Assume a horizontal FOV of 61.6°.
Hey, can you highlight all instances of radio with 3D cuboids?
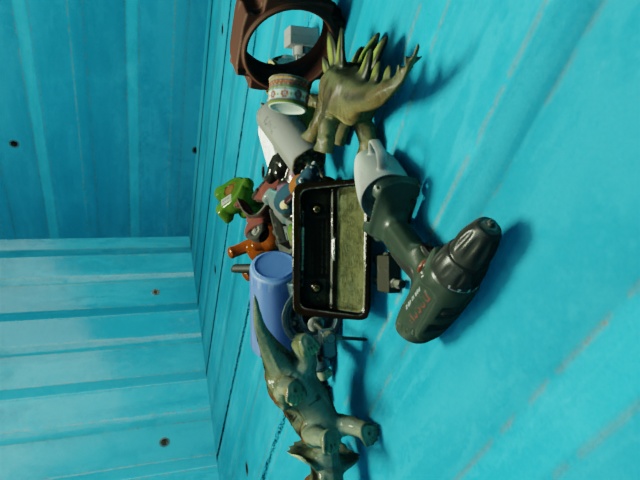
[{"bbox_3d":[0.021,0.014,0.901,0.073,0.131,0.229,-11,-78,-82],"label":"radio"}]

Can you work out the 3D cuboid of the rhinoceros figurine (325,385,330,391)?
[{"bbox_3d":[-0.019,0.321,1.156,0.112,0.073,0.190,-52,41,47],"label":"rhinoceros figurine"}]

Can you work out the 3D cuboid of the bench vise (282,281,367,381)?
[{"bbox_3d":[-0.008,0.186,1.040,0.241,0.129,0.223,-170,77,-75],"label":"bench vise"}]

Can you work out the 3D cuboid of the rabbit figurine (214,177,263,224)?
[{"bbox_3d":[-0.195,-0.106,1.533,0.159,0.170,0.121,-38,43,13],"label":"rabbit figurine"}]

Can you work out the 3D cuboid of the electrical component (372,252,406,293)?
[{"bbox_3d":[0.107,0.050,0.842,0.094,0.021,0.063,-176,86,-71],"label":"electrical component"}]

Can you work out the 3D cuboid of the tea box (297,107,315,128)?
[{"bbox_3d":[-0.053,-0.284,1.210,0.170,0.068,0.098,-142,54,-65],"label":"tea box"}]

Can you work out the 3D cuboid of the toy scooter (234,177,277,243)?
[{"bbox_3d":[-0.145,-0.093,1.335,0.135,0.075,0.184,36,91,34],"label":"toy scooter"}]

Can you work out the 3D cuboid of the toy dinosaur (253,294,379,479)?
[{"bbox_3d":[-0.033,0.283,0.954,0.192,0.131,0.404,-33,84,55],"label":"toy dinosaur"}]

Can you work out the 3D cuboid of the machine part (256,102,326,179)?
[{"bbox_3d":[-0.060,-0.204,1.072,0.243,0.079,0.079,56,145,32],"label":"machine part"}]

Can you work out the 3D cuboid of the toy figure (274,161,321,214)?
[{"bbox_3d":[-0.037,-0.094,0.998,0.154,0.058,0.064,-33,45,57],"label":"toy figure"}]

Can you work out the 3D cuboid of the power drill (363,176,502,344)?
[{"bbox_3d":[0.136,0.006,0.690,0.231,0.086,0.207,103,149,-41],"label":"power drill"}]

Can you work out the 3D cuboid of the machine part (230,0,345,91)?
[{"bbox_3d":[-0.066,-0.388,1.040,0.201,0.201,0.087,112,148,-47],"label":"machine part"}]

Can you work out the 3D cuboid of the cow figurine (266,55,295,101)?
[{"bbox_3d":[-0.098,-0.379,1.290,0.167,0.098,0.068,138,122,-65],"label":"cow figurine"}]

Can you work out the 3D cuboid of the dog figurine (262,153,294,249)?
[{"bbox_3d":[-0.038,-0.076,1.131,0.219,0.108,0.191,-123,39,-49],"label":"dog figurine"}]

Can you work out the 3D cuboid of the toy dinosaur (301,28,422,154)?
[{"bbox_3d":[0.048,-0.235,0.869,0.472,0.105,0.198,-137,49,-65],"label":"toy dinosaur"}]

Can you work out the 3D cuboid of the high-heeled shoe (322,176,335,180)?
[{"bbox_3d":[-0.002,-0.003,1.026,0.145,0.086,0.248,8,81,51],"label":"high-heeled shoe"}]

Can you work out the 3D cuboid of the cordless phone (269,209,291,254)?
[{"bbox_3d":[-0.067,0.015,1.283,0.184,0.089,0.147,94,162,-50],"label":"cordless phone"}]

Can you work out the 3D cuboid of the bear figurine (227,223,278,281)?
[{"bbox_3d":[-0.169,0.021,1.484,0.120,0.132,0.196,55,159,4],"label":"bear figurine"}]

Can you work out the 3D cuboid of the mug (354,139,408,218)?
[{"bbox_3d":[0.084,-0.100,0.798,0.107,0.081,0.109,-108,-1,-52],"label":"mug"}]
